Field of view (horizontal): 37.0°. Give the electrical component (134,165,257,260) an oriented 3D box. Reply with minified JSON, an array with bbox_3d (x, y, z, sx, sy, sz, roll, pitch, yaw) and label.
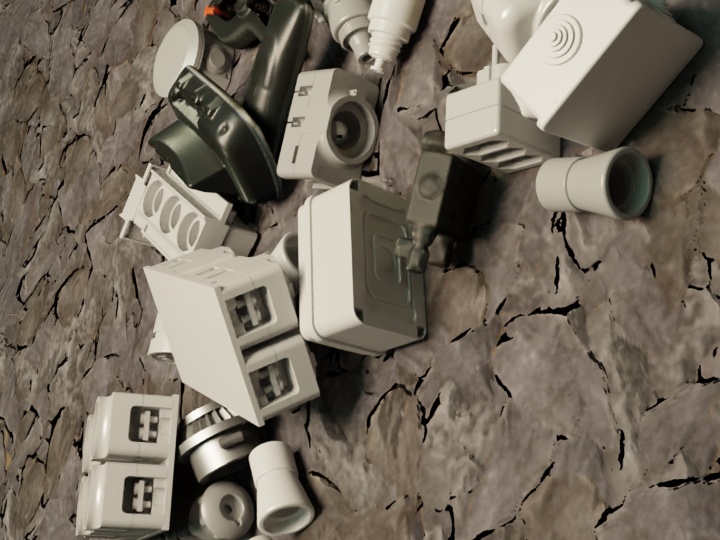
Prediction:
[{"bbox_3d":[-0.149,-0.043,0.983,0.121,0.063,0.078,38,106,49],"label":"electrical component"}]

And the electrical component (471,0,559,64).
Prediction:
[{"bbox_3d":[0.126,-0.176,0.690,0.095,0.053,0.059,-27,51,1],"label":"electrical component"}]

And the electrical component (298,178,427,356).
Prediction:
[{"bbox_3d":[0.000,0.000,0.783,0.057,0.078,0.113,-22,61,41],"label":"electrical component"}]

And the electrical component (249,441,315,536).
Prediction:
[{"bbox_3d":[-0.063,0.165,0.830,0.044,0.044,0.065,-48,41,28],"label":"electrical component"}]

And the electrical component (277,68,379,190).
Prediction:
[{"bbox_3d":[-0.023,-0.113,0.870,0.056,0.050,0.089,7,83,50],"label":"electrical component"}]

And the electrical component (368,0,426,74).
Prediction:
[{"bbox_3d":[0.025,-0.194,0.849,0.040,0.040,0.078,19,92,51],"label":"electrical component"}]

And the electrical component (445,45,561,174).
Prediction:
[{"bbox_3d":[0.096,-0.113,0.718,0.047,0.066,0.076,-12,70,46],"label":"electrical component"}]

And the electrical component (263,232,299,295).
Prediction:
[{"bbox_3d":[-0.063,0.001,0.881,0.055,0.045,0.045,-37,52,37],"label":"electrical component"}]

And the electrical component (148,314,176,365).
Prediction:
[{"bbox_3d":[-0.160,0.058,0.969,0.055,0.055,0.047,-13,64,47],"label":"electrical component"}]

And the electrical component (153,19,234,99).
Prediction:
[{"bbox_3d":[-0.166,-0.203,1.068,0.080,0.051,0.080,-20,63,44],"label":"electrical component"}]

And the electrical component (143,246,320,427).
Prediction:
[{"bbox_3d":[-0.101,0.044,0.842,0.186,0.060,0.105,10,119,63],"label":"electrical component"}]

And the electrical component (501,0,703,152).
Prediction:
[{"bbox_3d":[0.143,-0.124,0.643,0.099,0.100,0.048,-52,56,24],"label":"electrical component"}]

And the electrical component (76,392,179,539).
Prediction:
[{"bbox_3d":[-0.203,0.172,0.918,0.186,0.060,0.105,138,136,-66],"label":"electrical component"}]

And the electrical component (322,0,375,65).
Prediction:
[{"bbox_3d":[-0.002,-0.198,0.881,0.048,0.048,0.062,-36,60,37],"label":"electrical component"}]

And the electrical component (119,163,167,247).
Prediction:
[{"bbox_3d":[-0.200,-0.059,1.066,0.064,0.042,0.081,34,104,48],"label":"electrical component"}]

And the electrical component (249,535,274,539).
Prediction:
[{"bbox_3d":[-0.066,0.230,0.811,0.065,0.044,0.044,33,103,54],"label":"electrical component"}]

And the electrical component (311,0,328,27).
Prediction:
[{"bbox_3d":[-0.033,-0.243,0.922,0.048,0.055,0.066,-16,65,46],"label":"electrical component"}]

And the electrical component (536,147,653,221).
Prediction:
[{"bbox_3d":[0.142,-0.053,0.666,0.065,0.044,0.044,5,81,55],"label":"electrical component"}]

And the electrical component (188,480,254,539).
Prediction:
[{"bbox_3d":[-0.120,0.202,0.880,0.062,0.048,0.048,-37,51,46],"label":"electrical component"}]
